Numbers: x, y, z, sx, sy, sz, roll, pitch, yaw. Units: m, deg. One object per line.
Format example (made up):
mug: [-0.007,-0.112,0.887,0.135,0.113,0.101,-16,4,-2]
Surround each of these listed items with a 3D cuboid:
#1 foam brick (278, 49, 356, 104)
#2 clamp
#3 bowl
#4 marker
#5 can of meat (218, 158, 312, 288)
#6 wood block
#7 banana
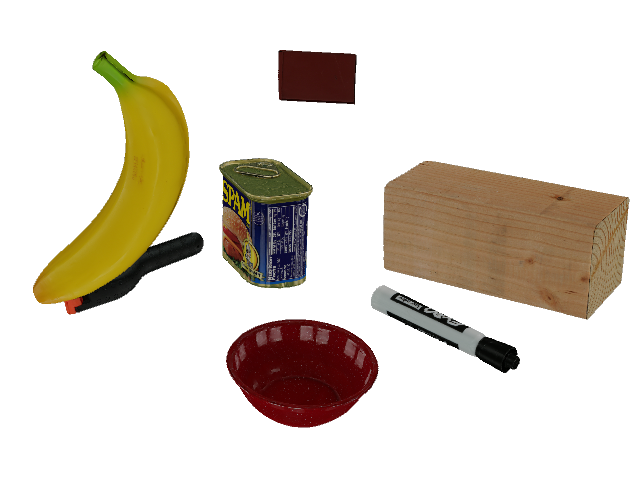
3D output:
foam brick: [-0.004,-0.169,1.101,0.078,0.051,0.053,2,11,-5]
clamp: [-0.211,0.029,1.177,0.120,0.039,0.171,-4,28,30]
bowl: [-0.020,0.150,1.143,0.162,0.055,0.162,3,29,-2]
marker: [0.086,0.061,0.743,0.121,0.020,0.020,25,16,37]
can of meat: [-0.048,-0.015,0.908,0.057,0.084,0.102,-7,23,-23]
wood block: [0.170,-0.006,0.999,0.206,0.090,0.090,14,27,31]
banana: [-0.122,-0.028,0.646,0.069,0.198,0.037,18,37,-10]
